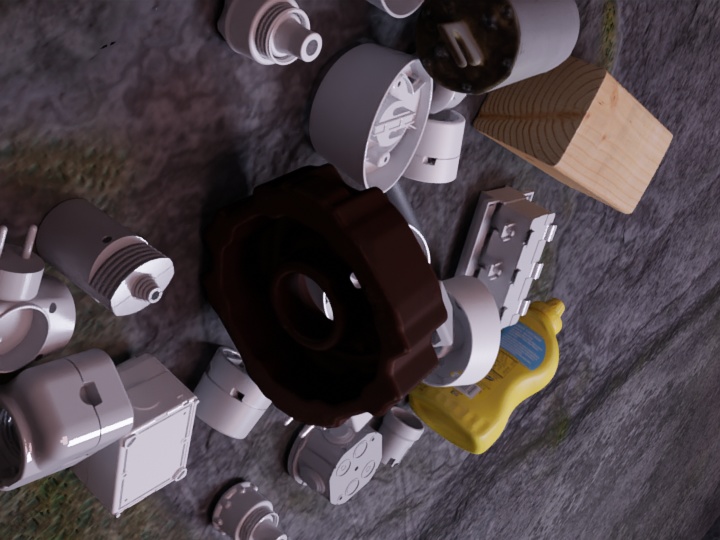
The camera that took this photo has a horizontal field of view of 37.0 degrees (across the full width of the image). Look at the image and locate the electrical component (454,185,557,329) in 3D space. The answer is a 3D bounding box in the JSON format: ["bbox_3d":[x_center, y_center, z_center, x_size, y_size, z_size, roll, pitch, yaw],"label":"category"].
[{"bbox_3d":[0.133,-0.009,1.010,0.079,0.063,0.121,-16,129,-48],"label":"electrical component"}]

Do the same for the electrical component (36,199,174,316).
[{"bbox_3d":[-0.141,-0.004,0.609,0.043,0.081,0.043,-35,142,-33],"label":"electrical component"}]

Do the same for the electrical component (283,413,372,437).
[{"bbox_3d":[-0.029,0.104,0.877,0.077,0.066,0.047,-44,146,-23],"label":"electrical component"}]

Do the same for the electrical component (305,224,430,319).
[{"bbox_3d":[0.000,0.000,0.829,0.099,0.064,0.099,-34,141,-34],"label":"electrical component"}]

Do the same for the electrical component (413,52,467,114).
[{"bbox_3d":[0.063,-0.143,0.815,0.062,0.048,0.048,-15,129,-57],"label":"electrical component"}]

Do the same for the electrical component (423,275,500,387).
[{"bbox_3d":[0.081,0.056,0.966,0.064,0.099,0.099,-7,122,-45],"label":"electrical component"}]

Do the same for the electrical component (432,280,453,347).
[{"bbox_3d":[0.032,0.023,0.895,0.047,0.083,0.075,62,26,-55],"label":"electrical component"}]

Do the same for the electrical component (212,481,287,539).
[{"bbox_3d":[-0.088,0.208,0.888,0.048,0.062,0.048,-35,142,-33],"label":"electrical component"}]

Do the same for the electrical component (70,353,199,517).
[{"bbox_3d":[-0.155,0.111,0.717,0.062,0.061,0.096,-27,145,-41],"label":"electrical component"}]

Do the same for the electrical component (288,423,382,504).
[{"bbox_3d":[-0.021,0.163,0.953,0.080,0.051,0.080,-35,142,-34],"label":"electrical component"}]

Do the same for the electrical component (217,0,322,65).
[{"bbox_3d":[-0.050,-0.142,0.636,0.043,0.062,0.043,-35,141,-34],"label":"electrical component"}]

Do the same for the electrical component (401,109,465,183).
[{"bbox_3d":[0.052,-0.099,0.827,0.055,0.055,0.047,-18,127,-47],"label":"electrical component"}]

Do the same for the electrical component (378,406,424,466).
[{"bbox_3d":[0.034,0.162,1.045,0.040,0.040,0.046,8,116,-57],"label":"electrical component"}]

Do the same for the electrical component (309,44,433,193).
[{"bbox_3d":[0.013,-0.107,0.754,0.099,0.064,0.099,-35,142,-33],"label":"electrical component"}]

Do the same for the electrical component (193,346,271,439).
[{"bbox_3d":[-0.093,0.091,0.788,0.047,0.055,0.055,-57,149,4],"label":"electrical component"}]

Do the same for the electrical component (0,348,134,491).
[{"bbox_3d":[-0.184,0.088,0.621,0.059,0.053,0.095,-17,170,-47],"label":"electrical component"}]

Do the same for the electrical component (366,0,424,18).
[{"bbox_3d":[0.020,-0.214,0.671,0.099,0.064,0.099,-35,142,-33],"label":"electrical component"}]

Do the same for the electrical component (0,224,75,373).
[{"bbox_3d":[-0.194,0.011,0.583,0.077,0.044,0.079,-6,122,-53],"label":"electrical component"}]
